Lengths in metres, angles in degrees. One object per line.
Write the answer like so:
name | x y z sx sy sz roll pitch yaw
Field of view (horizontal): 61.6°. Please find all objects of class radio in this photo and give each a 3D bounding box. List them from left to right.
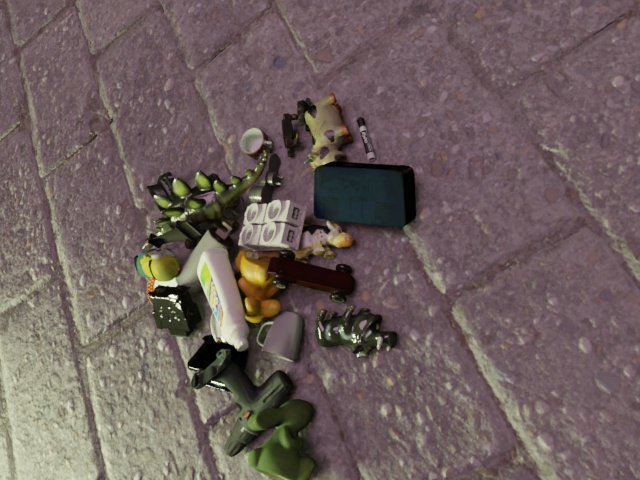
radio | 0.098 -0.107 1.220 0.230 0.073 0.131 7 110 27

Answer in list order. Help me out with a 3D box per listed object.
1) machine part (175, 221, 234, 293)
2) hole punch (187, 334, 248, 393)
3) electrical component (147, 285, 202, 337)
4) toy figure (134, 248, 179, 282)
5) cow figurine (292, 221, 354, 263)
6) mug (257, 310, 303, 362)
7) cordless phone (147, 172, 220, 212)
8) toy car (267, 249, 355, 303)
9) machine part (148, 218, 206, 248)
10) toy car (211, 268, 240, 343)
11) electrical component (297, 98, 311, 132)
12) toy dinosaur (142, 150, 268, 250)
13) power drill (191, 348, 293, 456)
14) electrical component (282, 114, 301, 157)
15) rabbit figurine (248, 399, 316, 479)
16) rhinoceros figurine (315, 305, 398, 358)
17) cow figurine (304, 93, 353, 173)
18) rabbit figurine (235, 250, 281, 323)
machine part | -0.300 0.054 1.391 0.243 0.079 0.079 -50 60 16
hole punch | -0.242 0.302 1.311 0.142 0.092 0.116 5 41 32
electrical component | -0.372 0.185 1.385 0.115 0.058 0.134 -2 114 30
toy figure | -0.432 0.066 1.422 0.180 0.082 0.089 -9 109 51
cow figurine | -0.001 -0.004 1.278 0.167 0.068 0.098 -19 64 22
mug | -0.090 0.219 1.258 0.110 0.080 0.107 10 70 33
cordless phone | -0.377 -0.148 1.512 0.184 0.088 0.147 -37 61 1
toy car | -0.020 0.084 1.224 0.202 0.053 0.089 13 66 -4
machine part | -0.364 -0.015 1.354 0.139 0.084 0.039 -16 63 14
toy car | -0.234 0.160 1.337 0.073 0.056 0.202 -23 51 20
electrical component | -0.039 -0.330 1.386 0.021 0.063 0.094 -7 72 25
toy dinosaur | -0.292 -0.090 1.370 0.471 0.198 0.105 -29 63 19
power drill | -0.191 0.359 1.210 0.232 0.086 0.207 -44 103 2
electrical component | -0.074 -0.275 1.386 0.045 0.078 0.102 -6 66 2
rabbit figurine | -0.081 0.424 1.170 0.159 0.121 0.170 26 59 -8
rhinoceros figurine | 0.075 0.201 1.177 0.191 0.073 0.112 -3 74 27
cow figurine | 0.013 -0.250 1.328 0.127 0.085 0.195 -22 70 14
rabbit figurine | -0.140 0.126 1.282 0.162 0.122 0.173 -127 49 -61
